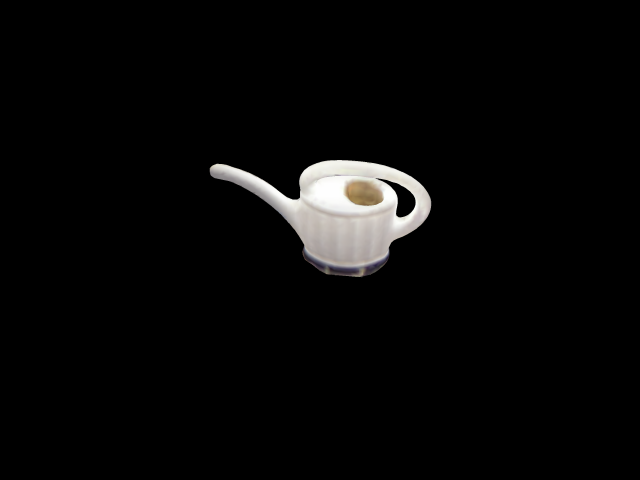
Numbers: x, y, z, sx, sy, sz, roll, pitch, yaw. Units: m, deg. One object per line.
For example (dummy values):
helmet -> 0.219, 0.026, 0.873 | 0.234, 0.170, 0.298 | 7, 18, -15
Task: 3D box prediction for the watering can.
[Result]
watering can -> 0.003, -0.043, 0.850 | 0.348, 0.219, 0.106 | 4, 45, 4
